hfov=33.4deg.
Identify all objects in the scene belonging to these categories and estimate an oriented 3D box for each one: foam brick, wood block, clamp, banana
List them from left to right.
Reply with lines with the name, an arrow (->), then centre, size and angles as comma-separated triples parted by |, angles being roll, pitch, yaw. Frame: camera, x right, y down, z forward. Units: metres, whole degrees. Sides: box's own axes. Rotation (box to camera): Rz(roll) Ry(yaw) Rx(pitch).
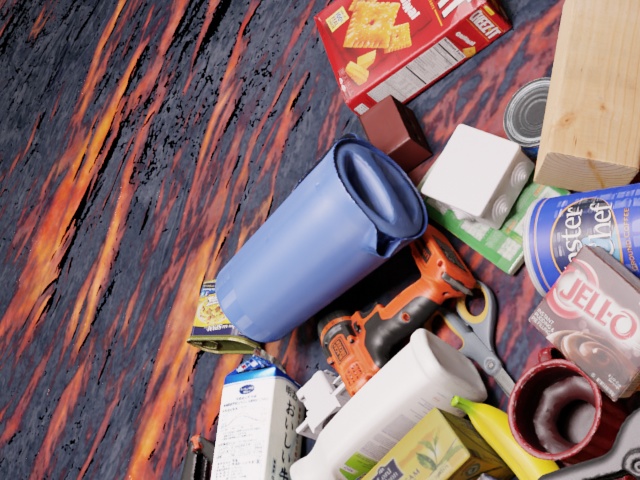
clamp -> -0.111, 0.320, 1.253 | 0.165, 0.036, 0.210 | -27, 52, 20
foam brick -> 0.090, -0.124, 1.274 | 0.051, 0.052, 0.078 | -37, 51, 23
banana -> 0.199, 0.224, 1.008 | 0.198, 0.069, 0.037 | 51, 130, 34
wood block -> 0.281, -0.159, 1.076 | 0.090, 0.091, 0.206 | 11, 75, 5
clamp -> 0.274, 0.203, 0.892 | 0.172, 0.039, 0.120 | -44, 61, 15

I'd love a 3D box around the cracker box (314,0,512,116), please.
cracker box -> 0.107, -0.269, 1.313 | 0.214, 0.072, 0.164 | -34, 52, 24

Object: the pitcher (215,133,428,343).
pitcher -> -0.008, 0.001, 1.190 | 0.145, 0.149, 0.243 | 51, 122, 4

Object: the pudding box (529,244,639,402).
pudding box -> 0.253, 0.072, 0.943 | 0.114, 0.039, 0.090 | 45, 117, 31

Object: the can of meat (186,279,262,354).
can of meat -> -0.112, 0.096, 1.346 | 0.102, 0.057, 0.084 | -5, 65, 39

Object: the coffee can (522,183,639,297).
coffee can -> 0.279, 0.000, 1.015 | 0.141, 0.102, 0.103 | -9, 65, 38

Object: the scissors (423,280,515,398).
scissors -> 0.185, 0.111, 1.106 | 0.202, 0.016, 0.096 | 34, 96, 45

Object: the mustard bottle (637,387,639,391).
mustard bottle -> 0.307, 0.093, 0.976 | 0.192, 0.058, 0.096 | -3, 50, 42

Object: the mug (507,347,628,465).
mug -> 0.232, 0.155, 0.997 | 0.093, 0.081, 0.117 | -31, 53, 26

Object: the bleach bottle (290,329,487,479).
bleach bottle -> 0.049, 0.203, 1.107 | 0.251, 0.102, 0.068 | -42, 37, 19

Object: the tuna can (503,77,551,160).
tuna can -> 0.243, -0.132, 1.157 | 0.086, 0.033, 0.086 | -19, 58, 34

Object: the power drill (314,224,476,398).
power drill -> 0.074, 0.069, 1.184 | 0.188, 0.057, 0.184 | -50, 36, 15

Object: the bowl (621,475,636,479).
bowl -> 0.325, 0.199, 0.916 | 0.162, 0.055, 0.162 | -18, 60, 34
